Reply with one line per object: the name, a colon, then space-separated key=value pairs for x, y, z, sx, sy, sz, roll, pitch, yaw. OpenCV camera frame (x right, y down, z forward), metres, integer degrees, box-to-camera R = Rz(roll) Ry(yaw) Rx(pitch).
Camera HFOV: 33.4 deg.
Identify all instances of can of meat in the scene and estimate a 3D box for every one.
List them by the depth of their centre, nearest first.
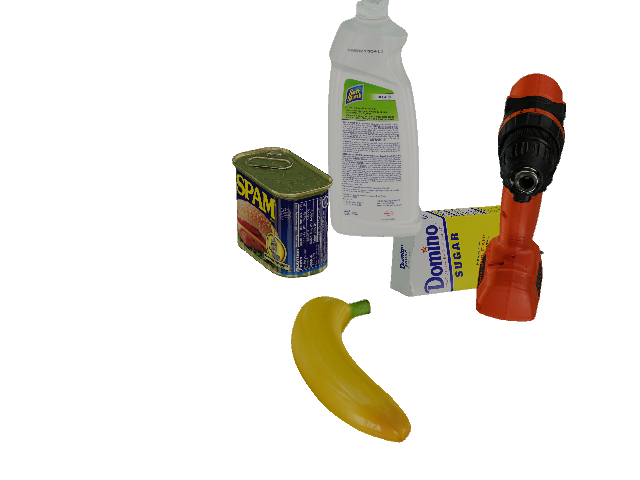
can of meat: x=-0.034 y=-0.024 z=0.933 sx=0.057 sy=0.084 sz=0.102 roll=-16 pitch=31 yaw=-29

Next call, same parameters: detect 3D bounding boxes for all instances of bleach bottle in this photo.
bleach bottle: x=0.059 y=-0.127 z=1.089 sx=0.102 sy=0.251 sz=0.068 roll=0 pitch=30 yaw=0

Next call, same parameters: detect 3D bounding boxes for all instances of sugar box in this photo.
sugar box: x=0.168 y=0.010 z=1.253 sx=0.175 sy=0.093 sz=0.048 roll=-7 pitch=17 yaw=-30

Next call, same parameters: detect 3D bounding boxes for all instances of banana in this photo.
banana: x=0.015 y=0.083 z=0.770 sx=0.069 sy=0.037 sz=0.198 roll=-6 pitch=24 yaw=-3

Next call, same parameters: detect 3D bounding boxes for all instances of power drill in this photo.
power drill: x=0.169 y=-0.028 z=0.897 sx=0.057 sy=0.188 sz=0.184 roll=10 pitch=31 yaw=11
